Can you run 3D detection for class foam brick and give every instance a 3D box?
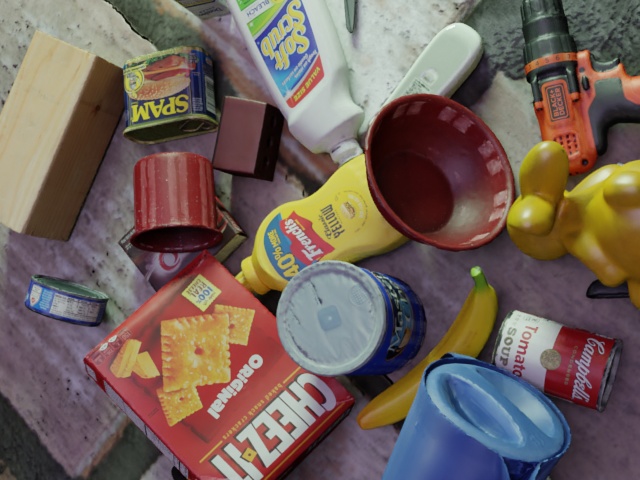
[{"bbox_3d":[-0.074,-0.105,1.114,0.051,0.053,0.078,9,88,22],"label":"foam brick"}]

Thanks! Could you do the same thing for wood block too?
[{"bbox_3d":[-0.297,-0.112,1.181,0.090,0.090,0.206,25,93,21],"label":"wood block"}]

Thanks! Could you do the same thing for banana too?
[{"bbox_3d":[0.112,0.110,1.012,0.198,0.069,0.037,-56,27,16],"label":"banana"}]

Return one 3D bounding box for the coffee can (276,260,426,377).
[{"bbox_3d":[0.033,0.077,1.003,0.103,0.140,0.103,-3,83,21],"label":"coffee can"}]

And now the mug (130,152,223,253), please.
[{"bbox_3d":[-0.153,-0.035,1.084,0.117,0.093,0.081,-26,63,50],"label":"mug"}]

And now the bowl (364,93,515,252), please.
[{"bbox_3d":[0.103,-0.056,1.011,0.055,0.161,0.162,-41,65,56],"label":"bowl"}]

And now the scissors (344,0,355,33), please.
[{"bbox_3d":[0.012,-0.320,1.126,0.096,0.016,0.202,11,88,23],"label":"scissors"}]

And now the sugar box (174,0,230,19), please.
[{"bbox_3d":[-0.147,-0.300,1.099,0.048,0.176,0.093,-7,82,22],"label":"sugar box"}]

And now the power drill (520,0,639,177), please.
[{"bbox_3d":[0.283,-0.163,0.981,0.188,0.057,0.184,-12,83,22],"label":"power drill"}]

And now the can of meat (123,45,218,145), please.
[{"bbox_3d":[-0.163,-0.156,1.153,0.102,0.057,0.084,-9,78,20],"label":"can of meat"}]

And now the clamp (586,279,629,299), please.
[{"bbox_3d":[0.352,0.042,0.940,0.210,0.036,0.165,-47,68,10],"label":"clamp"}]

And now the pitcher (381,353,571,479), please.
[{"bbox_3d":[0.107,0.228,0.943,0.145,0.149,0.243,33,117,21],"label":"pitcher"}]

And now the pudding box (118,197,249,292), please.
[{"bbox_3d":[-0.146,-0.001,1.136,0.113,0.039,0.090,-44,70,11],"label":"pudding box"}]

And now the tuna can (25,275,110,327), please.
[{"bbox_3d":[-0.274,0.066,1.153,0.086,0.086,0.034,18,92,22],"label":"tuna can"}]

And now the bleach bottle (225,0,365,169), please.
[{"bbox_3d":[-0.015,-0.191,1.097,0.103,0.068,0.251,-30,76,15],"label":"bleach bottle"}]

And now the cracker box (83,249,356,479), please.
[{"bbox_3d":[-0.098,0.140,1.034,0.214,0.072,0.164,44,70,12],"label":"cracker box"}]

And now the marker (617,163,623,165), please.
[{"bbox_3d":[0.327,-0.046,0.969,0.121,0.020,0.020,18,90,22],"label":"marker"}]

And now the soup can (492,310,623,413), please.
[{"bbox_3d":[0.215,0.109,0.969,0.102,0.068,0.068,16,89,23],"label":"soup can"}]

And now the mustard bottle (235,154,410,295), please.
[{"bbox_3d":[-0.007,0.001,1.073,0.192,0.058,0.096,-31,74,16],"label":"mustard bottle"}]
